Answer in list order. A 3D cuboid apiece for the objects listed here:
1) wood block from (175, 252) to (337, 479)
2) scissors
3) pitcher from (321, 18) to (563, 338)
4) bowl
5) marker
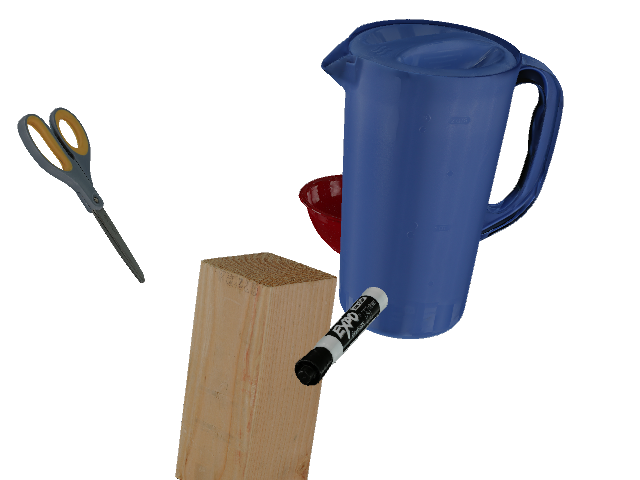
[{"bbox_3d":[-0.059,0.123,0.958,0.090,0.206,0.090,19,17,38],"label":"wood block"},{"bbox_3d":[-0.232,-0.056,1.093,0.016,0.201,0.096,-25,27,27],"label":"scissors"},{"bbox_3d":[0.088,-0.046,0.857,0.149,0.243,0.144,25,35,33],"label":"pitcher"},{"bbox_3d":[0.056,-0.019,1.119,0.162,0.055,0.162,4,21,-2],"label":"bowl"},{"bbox_3d":[0.015,0.063,0.711,0.020,0.020,0.121,0,21,27],"label":"marker"}]
